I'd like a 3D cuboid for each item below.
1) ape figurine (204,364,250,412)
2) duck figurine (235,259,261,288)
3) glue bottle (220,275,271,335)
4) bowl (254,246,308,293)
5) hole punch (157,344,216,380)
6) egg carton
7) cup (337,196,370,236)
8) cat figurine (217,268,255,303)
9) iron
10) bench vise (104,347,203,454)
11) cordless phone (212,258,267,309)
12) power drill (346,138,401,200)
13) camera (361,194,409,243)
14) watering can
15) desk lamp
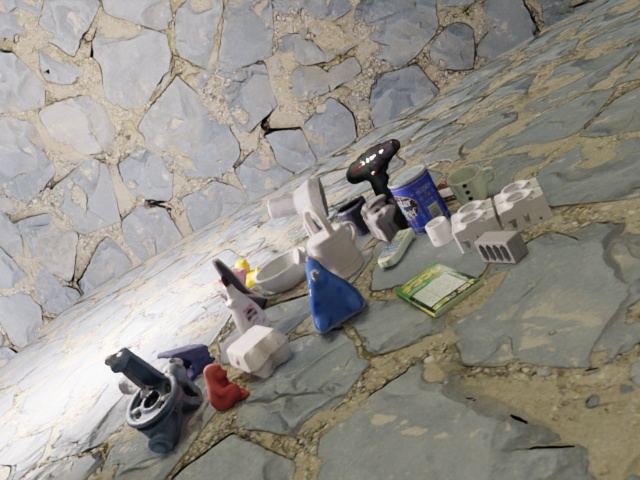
[{"bbox_3d":[-0.194,0.283,1.125,0.076,0.092,0.077,-32,15,-2],"label":"ape figurine"},{"bbox_3d":[-0.227,0.098,1.785,0.104,0.086,0.078,-20,19,36],"label":"duck figurine"},{"bbox_3d":[-0.187,0.156,1.357,0.037,0.173,0.078,-19,20,39],"label":"glue bottle"},{"bbox_3d":[-0.091,0.093,1.561,0.167,0.075,0.167,-29,15,9],"label":"bowl"},{"bbox_3d":[-0.324,0.282,1.383,0.108,0.091,0.101,-12,24,50],"label":"hole punch"},{"bbox_3d":[-0.129,0.234,1.199,0.107,0.069,0.150,-40,17,-27],"label":"egg carton"},{"bbox_3d":[0.112,-0.066,1.629,0.091,0.095,0.118,-19,20,39],"label":"cup"},{"bbox_3d":[-0.254,0.128,1.684,0.127,0.118,0.067,-16,22,44],"label":"cat figurine"},{"bbox_3d":[0.007,0.095,1.233,0.118,0.141,0.258,-32,15,0],"label":"iron"},{"bbox_3d":[-0.342,0.290,1.146,0.121,0.220,0.207,-32,15,-2],"label":"bench vise"},{"bbox_3d":[-0.234,0.117,1.549,0.094,0.185,0.147,-37,16,-20],"label":"cordless phone"},{"bbox_3d":[0.180,-0.167,1.595,0.076,0.209,0.228,-42,19,-34],"label":"power drill"},{"bbox_3d":[0.187,-0.075,1.500,0.137,0.101,0.143,-33,15,-5],"label":"camera"},{"bbox_3d":[0.014,0.005,1.404,0.100,0.194,0.173,-16,22,45],"label":"watering can"},{"bbox_3d":[-0.044,-0.054,1.666,0.203,0.214,0.118,-28,16,12],"label":"desk lamp"}]
